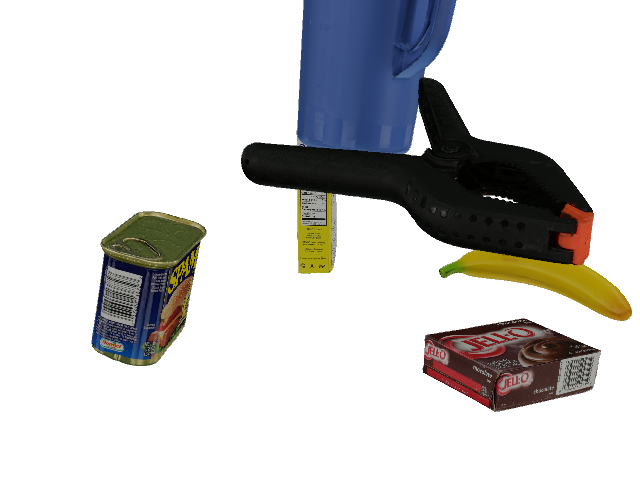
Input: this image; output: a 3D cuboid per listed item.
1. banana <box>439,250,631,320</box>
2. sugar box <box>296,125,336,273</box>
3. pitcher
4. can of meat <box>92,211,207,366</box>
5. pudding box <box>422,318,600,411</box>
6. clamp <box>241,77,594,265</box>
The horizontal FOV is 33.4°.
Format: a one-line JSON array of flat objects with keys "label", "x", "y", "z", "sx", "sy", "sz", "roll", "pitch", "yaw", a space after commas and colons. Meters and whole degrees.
[{"label": "banana", "x": 0.225, "y": 0.039, "z": 1.087, "sx": 0.198, "sy": 0.037, "sz": 0.069, "roll": 11, "pitch": 47, "yaw": 27}, {"label": "sugar box", "x": -0.005, "y": -0.059, "z": 1.255, "sx": 0.048, "sy": 0.176, "sz": 0.093, "roll": -1, "pitch": 25, "yaw": 5}, {"label": "pitcher", "x": 0.050, "y": -0.199, "z": 0.961, "sx": 0.145, "sy": 0.243, "sz": 0.149, "roll": 8, "pitch": 14, "yaw": 6}, {"label": "can of meat", "x": -0.128, "y": 0.035, "z": 0.791, "sx": 0.057, "sy": 0.084, "sz": 0.102, "roll": 15, "pitch": 19, "yaw": 6}, {"label": "pudding box", "x": 0.153, "y": 0.098, "z": 0.860, "sx": 0.113, "sy": 0.039, "sz": 0.090, "roll": -4, "pitch": 17, "yaw": -33}, {"label": "clamp", "x": 0.064, "y": -0.037, "z": 0.626, "sx": 0.164, "sy": 0.036, "sz": 0.210, "roll": -21, "pitch": 37, "yaw": -26}]
